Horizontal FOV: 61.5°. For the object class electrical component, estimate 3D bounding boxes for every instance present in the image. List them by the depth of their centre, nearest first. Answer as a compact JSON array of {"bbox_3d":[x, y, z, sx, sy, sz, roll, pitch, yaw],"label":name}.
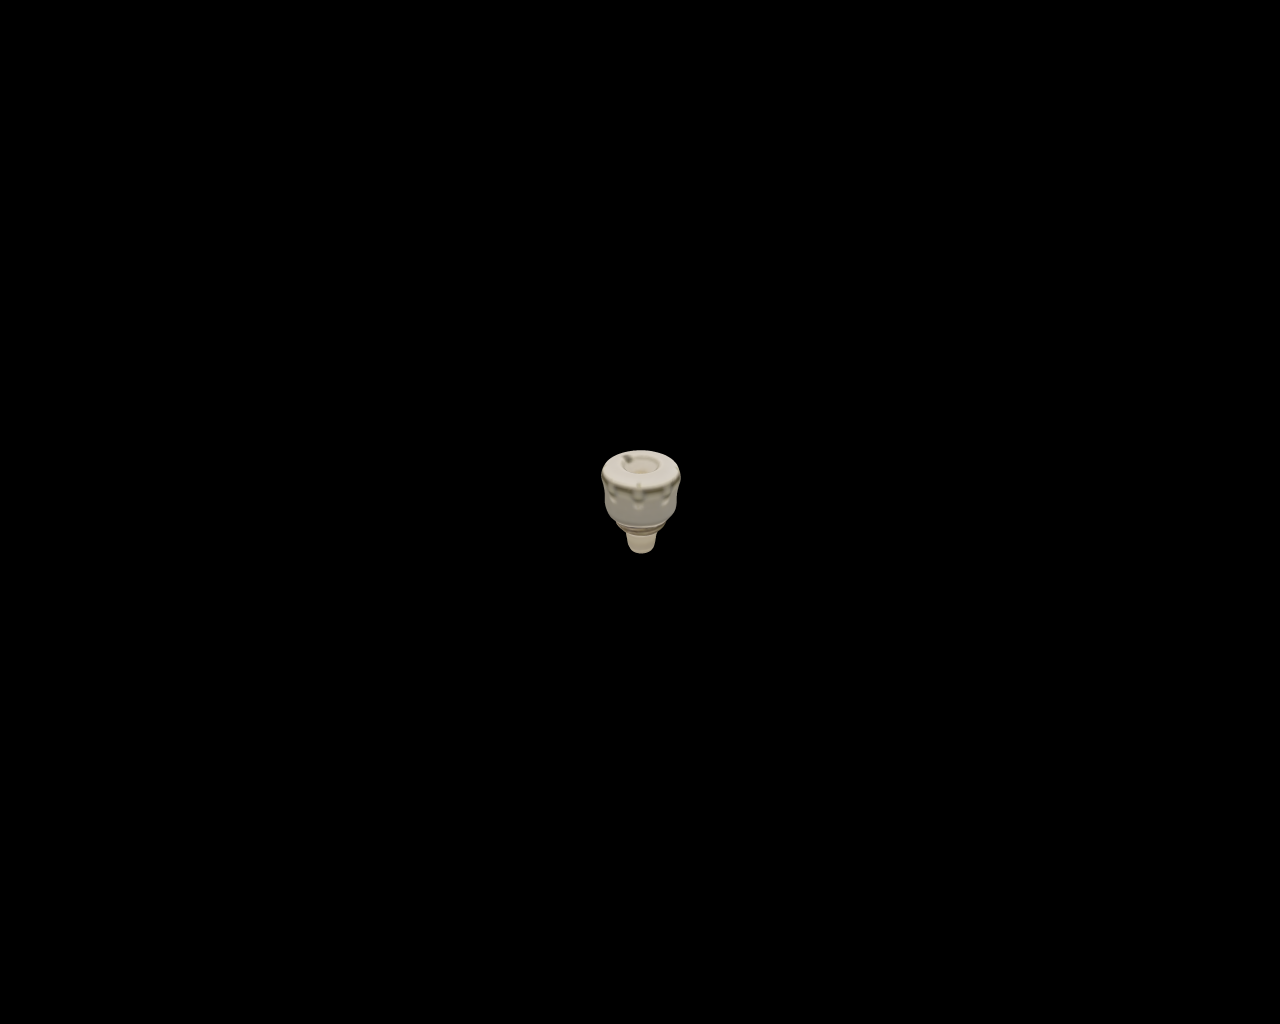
[{"bbox_3d":[0.001,-0.003,0.650,0.048,0.062,0.048,0,31,0],"label":"electrical component"}]
